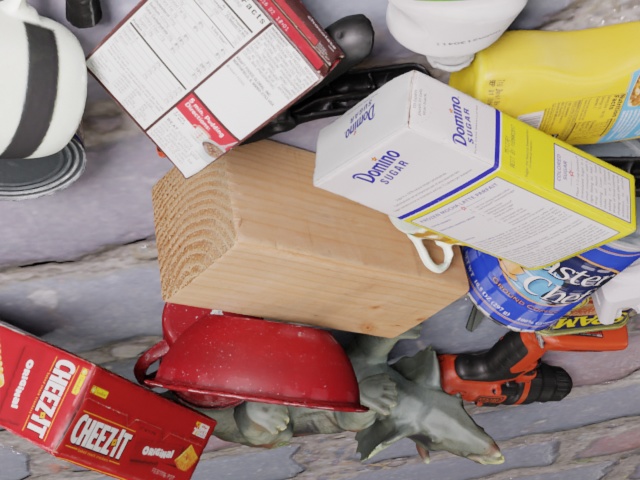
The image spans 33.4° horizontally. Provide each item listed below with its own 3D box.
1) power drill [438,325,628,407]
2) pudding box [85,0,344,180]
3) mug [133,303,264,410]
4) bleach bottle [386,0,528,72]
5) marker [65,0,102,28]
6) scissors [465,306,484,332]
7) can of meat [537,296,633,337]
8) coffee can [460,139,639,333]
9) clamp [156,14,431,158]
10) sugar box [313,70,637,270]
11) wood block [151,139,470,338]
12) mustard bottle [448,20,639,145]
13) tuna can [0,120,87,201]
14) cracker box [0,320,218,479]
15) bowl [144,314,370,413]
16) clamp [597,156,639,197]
[{"bbox_3d":[0.227,0.122,1.100,0.184,0.057,0.188,5,149,-28],"label":"power drill"},{"bbox_3d":[-0.057,-0.095,0.556,0.114,0.039,0.090,-33,104,34],"label":"pudding box"},{"bbox_3d":[-0.098,0.085,0.874,0.117,0.093,0.081,-22,152,-18],"label":"mug"},{"bbox_3d":[0.052,-0.157,0.502,0.102,0.068,0.251,-6,156,5],"label":"bleach bottle"},{"bbox_3d":[-0.117,-0.144,0.511,0.020,0.020,0.121,-5,153,-10],"label":"marker"},{"bbox_3d":[0.138,0.040,0.958,0.096,0.016,0.202,2,150,-20],"label":"scissors"},{"bbox_3d":[0.240,0.039,0.950,0.102,0.057,0.084,-5,150,-12],"label":"can of meat"},{"bbox_3d":[0.177,-0.006,0.788,0.102,0.103,0.140,2,150,-24],"label":"coffee can"},{"bbox_3d":[-0.026,-0.085,0.616,0.171,0.039,0.120,-15,163,12],"label":"clamp"},{"bbox_3d":[0.094,-0.036,0.637,0.176,0.048,0.094,23,150,-28],"label":"sugar box"},{"bbox_3d":[-0.004,0.001,0.750,0.205,0.091,0.090,13,145,-37],"label":"wood block"},{"bbox_3d":[0.179,-0.096,0.664,0.191,0.058,0.096,-7,152,-7],"label":"mustard bottle"},{"bbox_3d":[-0.183,-0.059,0.633,0.086,0.034,0.086,-8,153,-5],"label":"tuna can"},{"bbox_3d":[-0.210,0.113,0.800,0.214,0.072,0.164,17,167,32],"label":"cracker box"},{"bbox_3d":[-0.041,0.086,0.763,0.162,0.055,0.162,8,173,1],"label":"bowl"},{"bbox_3d":[0.278,-0.042,0.702,0.165,0.036,0.209,-18,154,34],"label":"clamp"}]
